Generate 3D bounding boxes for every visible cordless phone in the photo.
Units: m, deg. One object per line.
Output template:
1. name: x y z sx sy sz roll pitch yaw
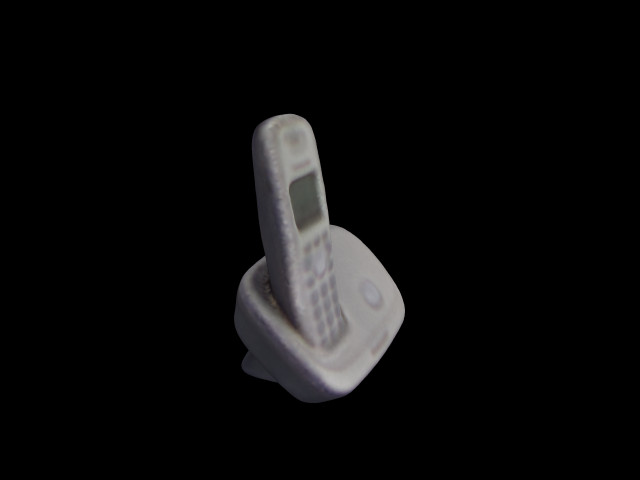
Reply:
1. cordless phone: 0.004 0.001 0.400 0.094 0.185 0.148 9 24 23
